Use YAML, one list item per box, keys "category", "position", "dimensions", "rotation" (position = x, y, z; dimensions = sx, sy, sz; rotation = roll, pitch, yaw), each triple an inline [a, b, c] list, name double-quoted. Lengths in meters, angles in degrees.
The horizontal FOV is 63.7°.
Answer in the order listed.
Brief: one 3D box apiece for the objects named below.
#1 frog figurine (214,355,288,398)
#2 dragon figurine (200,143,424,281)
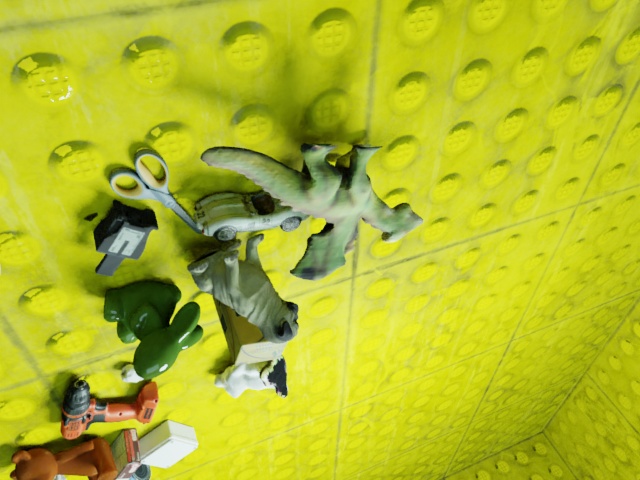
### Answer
- category: "frog figurine"
  position: [-0.163, 0.310, 1.215]
  dimensions: [0.159, 0.124, 0.136]
  rotation: [-5, 159, 28]
- category: "dragon figurine"
  position: [0.003, -0.043, 0.848]
  dimensions: [0.412, 0.123, 0.240]
  rotation: [-6, 107, -28]
